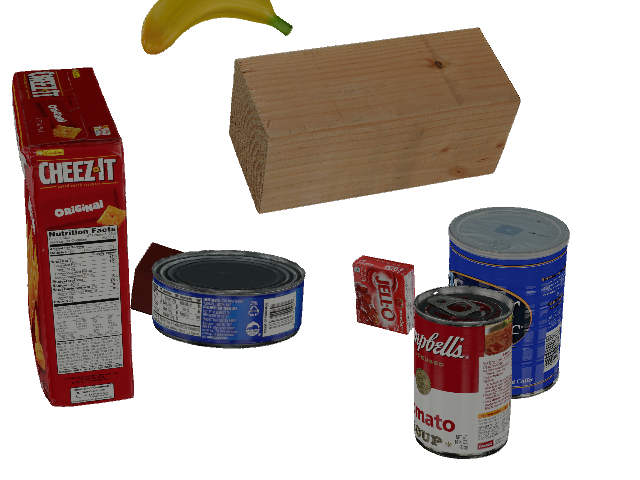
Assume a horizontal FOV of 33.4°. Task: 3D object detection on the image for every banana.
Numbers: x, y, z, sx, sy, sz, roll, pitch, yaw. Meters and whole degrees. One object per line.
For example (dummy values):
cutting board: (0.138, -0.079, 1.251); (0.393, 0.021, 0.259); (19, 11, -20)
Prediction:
banana: (-0.106, -0.216, 1.008); (0.070, 0.037, 0.197); (46, 39, 19)

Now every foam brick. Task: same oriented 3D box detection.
foam brick: (-0.142, 0.046, 1.056); (0.078, 0.051, 0.053); (17, 34, 6)

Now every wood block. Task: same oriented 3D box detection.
wood block: (0.040, -0.098, 0.851); (0.205, 0.091, 0.090); (-10, -35, -16)

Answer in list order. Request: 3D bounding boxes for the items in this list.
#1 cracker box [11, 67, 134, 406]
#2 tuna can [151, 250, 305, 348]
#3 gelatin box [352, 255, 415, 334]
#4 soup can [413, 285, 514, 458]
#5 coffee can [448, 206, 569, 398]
cracker box: (-0.192, -0.005, 0.819); (0.072, 0.214, 0.164); (-6, 28, -17)
tuna can: (-0.052, 0.032, 0.600); (0.086, 0.034, 0.086); (3, 14, -1)
gelatin box: (0.080, 0.067, 1.334); (0.073, 0.089, 0.030); (12, 31, 31)
soup can: (0.098, 0.090, 0.738); (0.068, 0.102, 0.068); (-1, 18, 0)
coffee can: (0.163, 0.053, 0.942); (0.103, 0.140, 0.103); (-2, 23, 0)
